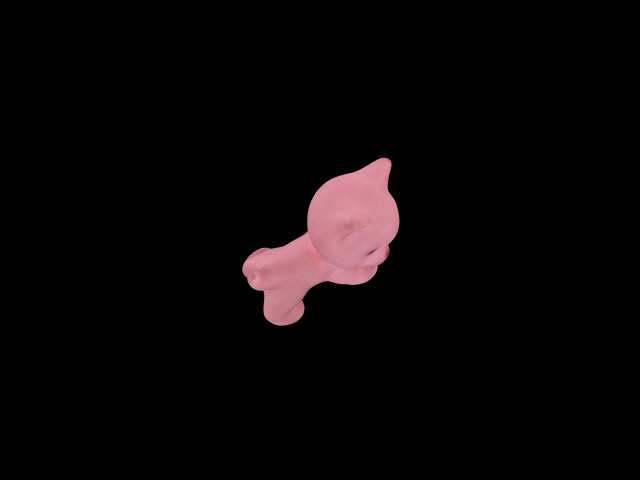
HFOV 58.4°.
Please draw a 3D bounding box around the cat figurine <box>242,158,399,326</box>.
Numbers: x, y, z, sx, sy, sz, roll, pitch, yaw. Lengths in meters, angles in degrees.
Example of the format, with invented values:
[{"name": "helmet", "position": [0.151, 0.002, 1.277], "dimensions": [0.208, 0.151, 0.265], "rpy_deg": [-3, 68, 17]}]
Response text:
[{"name": "cat figurine", "position": [0.004, 0.001, 0.400], "dimensions": [0.128, 0.118, 0.067], "rpy_deg": [-31, 78, -7]}]
